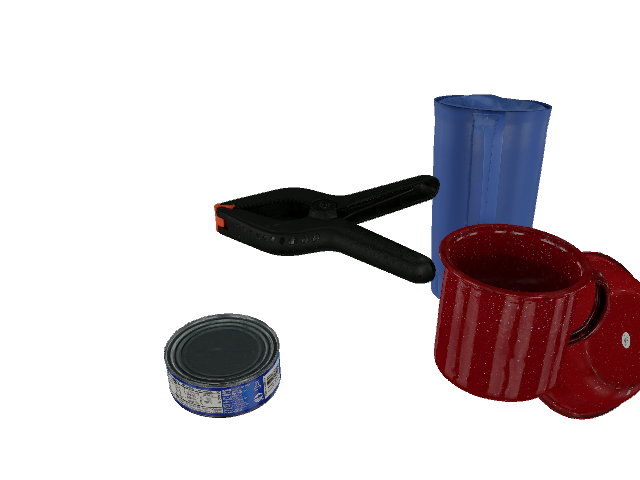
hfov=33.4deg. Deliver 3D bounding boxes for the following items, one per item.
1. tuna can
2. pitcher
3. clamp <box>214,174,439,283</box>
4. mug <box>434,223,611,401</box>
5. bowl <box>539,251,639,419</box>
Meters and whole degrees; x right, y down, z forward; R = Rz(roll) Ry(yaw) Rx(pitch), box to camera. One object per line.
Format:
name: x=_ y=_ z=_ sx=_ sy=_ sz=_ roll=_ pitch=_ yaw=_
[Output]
tuna can: x=-0.072 y=0.093 z=0.797 sx=0.086 sy=0.034 sz=0.086 roll=-2 pitch=32 yaw=1
pitcher: x=0.188 y=-0.045 z=1.236 sx=0.149 sy=0.243 sz=0.145 roll=-7 pitch=17 yaw=-33
clamp: x=0.011 y=-0.021 z=0.967 sx=0.210 sy=0.036 sz=0.164 roll=6 pitch=31 yaw=13
mug: x=0.126 y=0.045 z=0.668 sx=0.117 sy=0.081 sz=0.093 roll=-5 pitch=29 yaw=-17
bowl: x=0.267 y=0.091 z=1.001 sx=0.161 sy=0.162 sz=0.055 roll=0 pitch=0 yaw=-27
